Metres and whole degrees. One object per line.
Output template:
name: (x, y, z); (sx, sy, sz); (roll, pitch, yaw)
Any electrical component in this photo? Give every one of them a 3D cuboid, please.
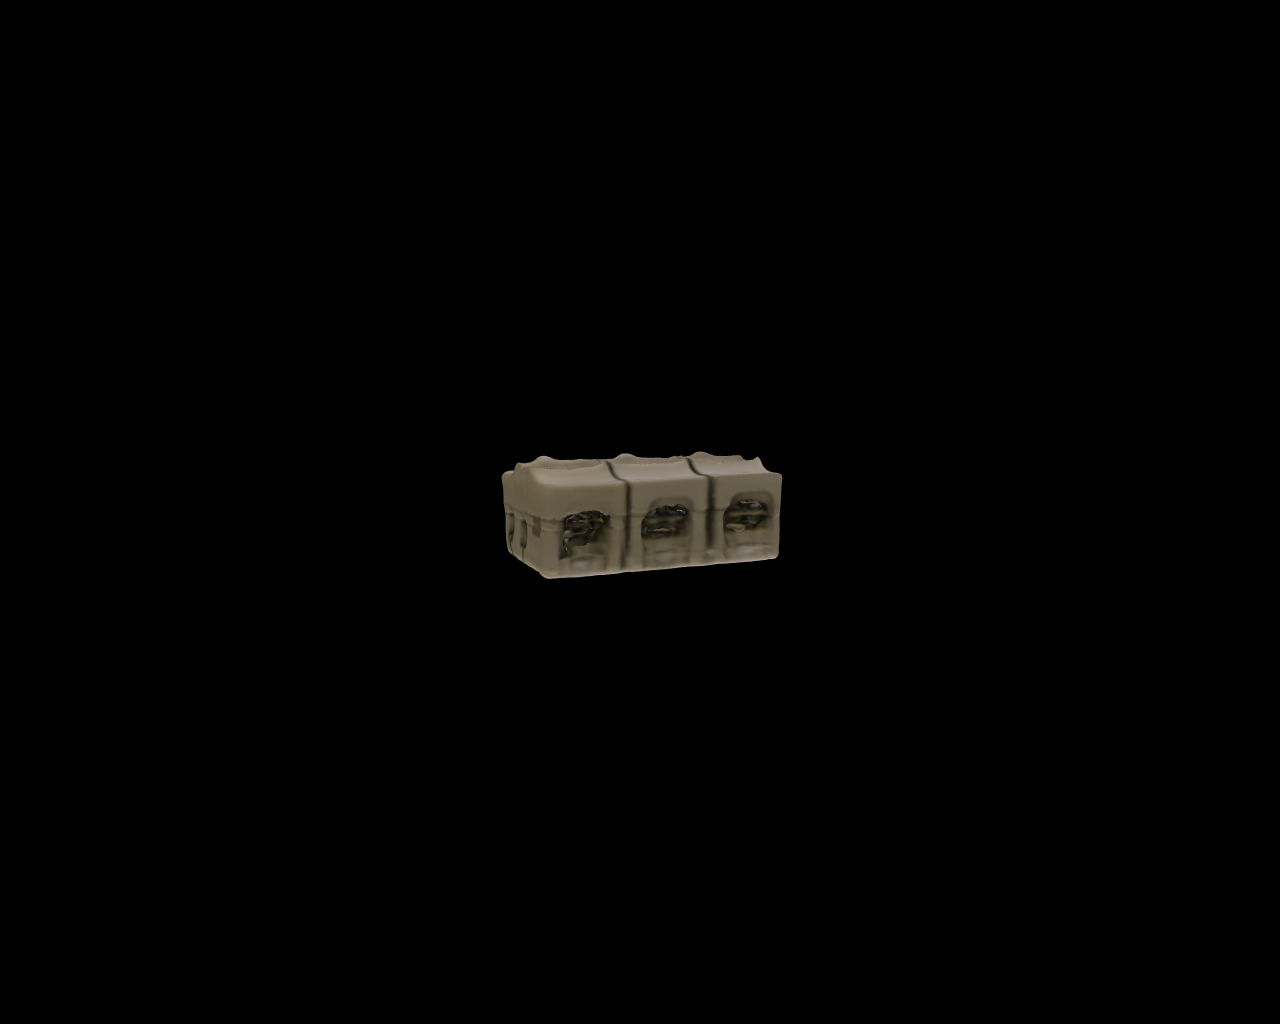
electrical component: (0.001, -0.003, 0.650); (0.150, 0.061, 0.089); (-3, 8, -22)
